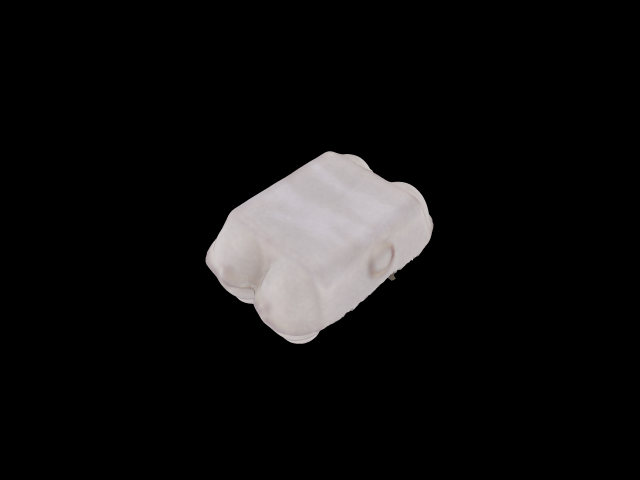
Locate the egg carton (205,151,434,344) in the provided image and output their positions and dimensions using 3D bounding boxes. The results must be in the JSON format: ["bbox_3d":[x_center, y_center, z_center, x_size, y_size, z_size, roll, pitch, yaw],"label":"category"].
[{"bbox_3d":[0.004,0.001,0.400,0.107,0.069,0.150,33,54,29],"label":"egg carton"}]
